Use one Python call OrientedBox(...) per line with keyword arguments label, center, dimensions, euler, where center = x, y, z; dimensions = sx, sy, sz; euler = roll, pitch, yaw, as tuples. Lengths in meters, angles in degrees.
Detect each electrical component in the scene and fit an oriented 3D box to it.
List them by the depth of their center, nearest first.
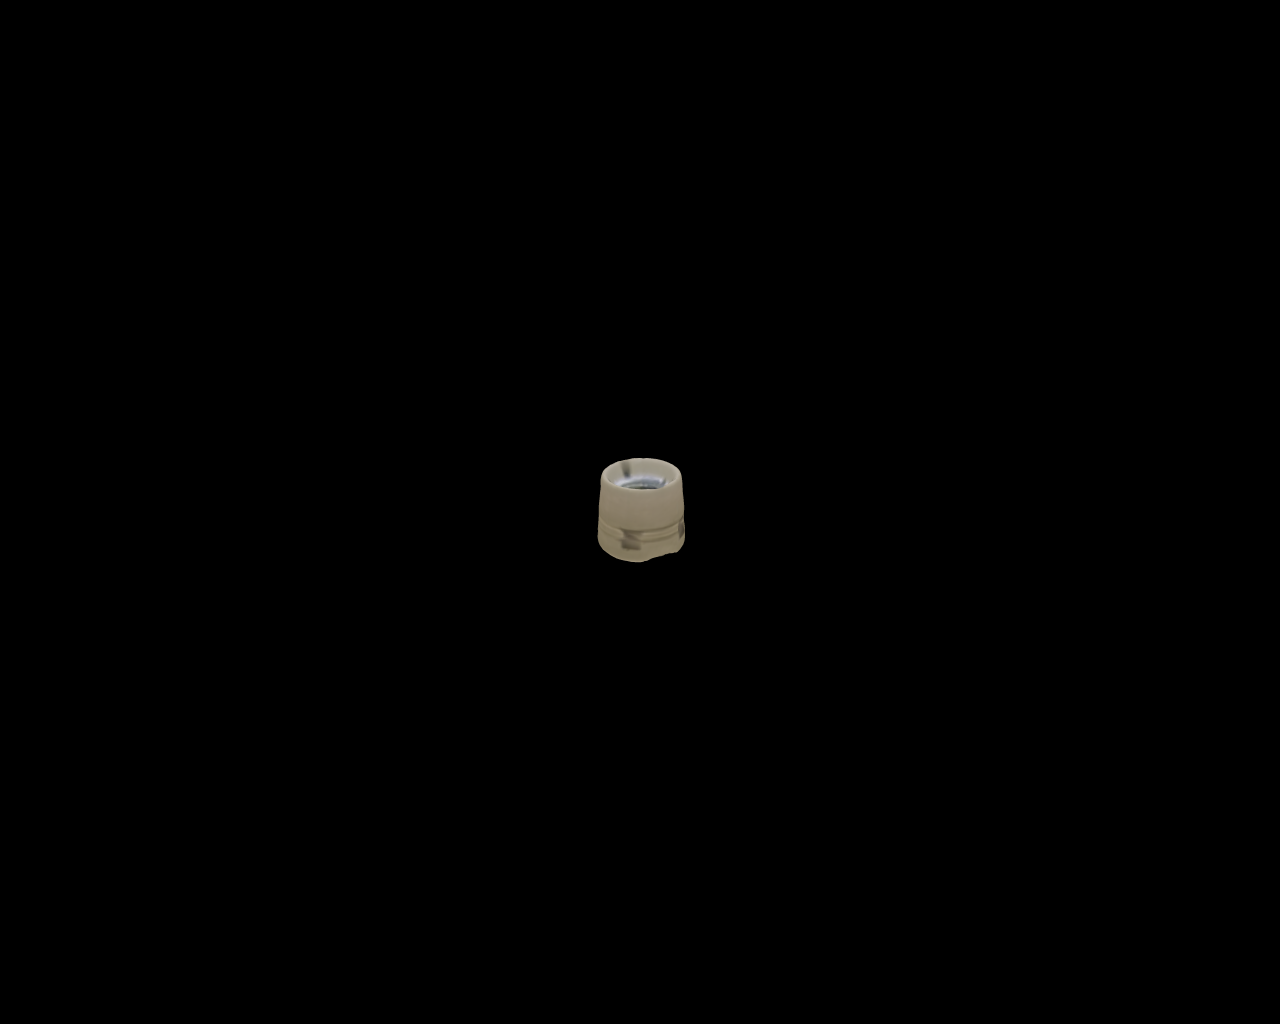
OrientedBox(label="electrical component", center=(0.001, -0.003, 0.650), dimensions=(0.055, 0.047, 0.055), euler=(0, 26, 0))
